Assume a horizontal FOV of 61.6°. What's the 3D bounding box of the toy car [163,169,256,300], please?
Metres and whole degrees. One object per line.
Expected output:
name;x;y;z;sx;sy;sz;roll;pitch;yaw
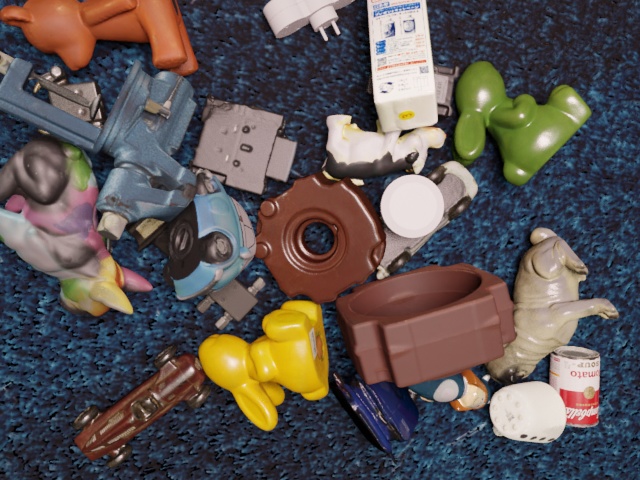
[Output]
toy car;-0.137;-0.003;0.688;0.103;0.109;0.161;14;56;-46

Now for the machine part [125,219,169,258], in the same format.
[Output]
machine part;-0.194;0.007;0.735;0.139;0.039;0.084;44;80;-6

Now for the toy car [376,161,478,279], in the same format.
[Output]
toy car;0.134;-0.028;0.760;0.202;0.056;0.073;-42;90;1

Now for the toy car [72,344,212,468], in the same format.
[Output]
toy car;-0.246;0.231;0.737;0.202;0.053;0.089;-36;100;-4

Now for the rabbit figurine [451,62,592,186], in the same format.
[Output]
rabbit figurine;0.252;-0.166;0.753;0.170;0.121;0.159;45;95;10

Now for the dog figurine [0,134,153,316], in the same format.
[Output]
dog figurine;-0.302;-0.003;0.684;0.219;0.108;0.191;40;106;-12

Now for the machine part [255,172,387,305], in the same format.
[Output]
machine part;-0.001;-0.002;0.721;0.179;0.056;0.179;2;99;11

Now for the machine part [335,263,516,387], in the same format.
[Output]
machine part;0.130;0.104;0.695;0.201;0.201;0.087;-15;98;-5

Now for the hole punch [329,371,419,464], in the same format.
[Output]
hole punch;0.081;0.219;0.737;0.092;0.116;0.142;-32;84;-9

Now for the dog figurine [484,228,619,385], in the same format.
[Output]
dog figurine;0.296;0.097;0.776;0.190;0.121;0.172;-32;61;15

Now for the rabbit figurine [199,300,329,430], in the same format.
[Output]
rabbit figurine;-0.078;0.165;0.736;0.173;0.122;0.162;-6;104;8

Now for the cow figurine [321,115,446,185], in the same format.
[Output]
cow figurine;0.088;-0.120;0.743;0.167;0.068;0.098;5;99;-4

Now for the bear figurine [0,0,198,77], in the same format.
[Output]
bear figurine;-0.269;-0.252;0.668;0.196;0.120;0.131;-18;100;-3

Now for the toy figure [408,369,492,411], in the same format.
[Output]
toy figure;0.191;0.211;0.773;0.154;0.058;0.064;22;133;-21

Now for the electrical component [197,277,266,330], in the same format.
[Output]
electrical component;-0.123;0.078;0.755;0.094;0.021;0.063;-45;97;-2

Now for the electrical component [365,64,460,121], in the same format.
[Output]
electrical component;0.128;-0.214;0.752;0.119;0.048;0.074;12;91;-9

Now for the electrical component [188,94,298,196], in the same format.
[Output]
electrical component;-0.101;-0.123;0.727;0.134;0.058;0.114;14;94;-7

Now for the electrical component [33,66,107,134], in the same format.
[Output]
electrical component;-0.326;-0.173;0.702;0.078;0.045;0.102;-4;95;-5

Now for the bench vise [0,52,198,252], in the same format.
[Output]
bench vise;-0.249;-0.120;0.598;0.240;0.129;0.223;26;74;-24
